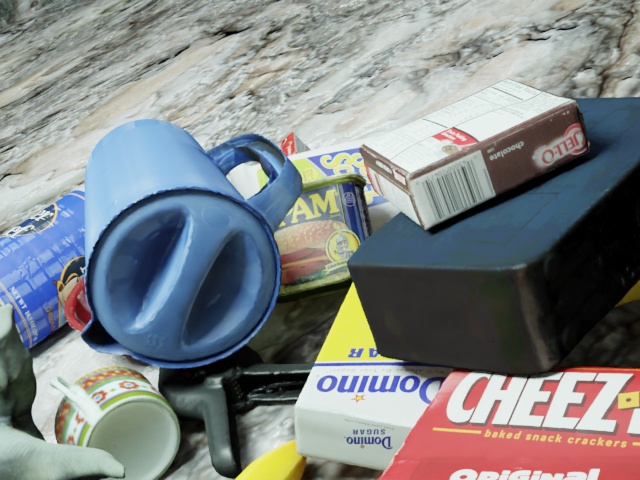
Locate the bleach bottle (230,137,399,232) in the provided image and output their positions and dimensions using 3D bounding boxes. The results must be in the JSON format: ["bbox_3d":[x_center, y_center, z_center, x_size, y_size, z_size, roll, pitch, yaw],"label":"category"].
[{"bbox_3d":[0.053,-0.052,0.934,0.251,0.068,0.102,-17,60,5],"label":"bleach bottle"}]

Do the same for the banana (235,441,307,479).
[{"bbox_3d":[-0.039,0.181,0.594,0.069,0.037,0.198,-4,26,-1],"label":"banana"}]

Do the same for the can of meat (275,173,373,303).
[{"bbox_3d":[-0.006,0.001,0.858,0.102,0.084,0.057,-14,-12,15],"label":"can of meat"}]

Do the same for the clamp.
[{"bbox_3d":[-0.053,0.104,0.760,0.120,0.039,0.172,-21,25,-25],"label":"clamp"}]

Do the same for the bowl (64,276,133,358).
[{"bbox_3d":[-0.129,0.052,0.897,0.162,0.055,0.162,-15,27,8],"label":"bowl"}]

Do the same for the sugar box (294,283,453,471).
[{"bbox_3d":[0.052,0.075,0.696,0.093,0.048,0.176,7,30,14],"label":"sugar box"}]

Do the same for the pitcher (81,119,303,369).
[{"bbox_3d":[-0.110,-0.019,0.816,0.149,0.145,0.243,2,21,-16],"label":"pitcher"}]

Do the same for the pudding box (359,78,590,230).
[{"bbox_3d":[0.091,-0.055,0.645,0.113,0.039,0.090,-23,21,-8],"label":"pudding box"}]

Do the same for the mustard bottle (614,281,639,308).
[{"bbox_3d":[0.216,0.004,0.722,0.191,0.058,0.096,-19,20,6],"label":"mustard bottle"}]

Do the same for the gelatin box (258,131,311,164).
[{"bbox_3d":[-0.044,-0.067,1.070,0.073,0.030,0.089,-42,16,12],"label":"gelatin box"}]

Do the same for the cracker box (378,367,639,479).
[{"bbox_3d":[0.102,0.145,0.507,0.164,0.072,0.213,-2,30,35],"label":"cracker box"}]

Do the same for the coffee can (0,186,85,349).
[{"bbox_3d":[-0.253,0.028,0.992,0.140,0.103,0.103,-37,29,-31],"label":"coffee can"}]
